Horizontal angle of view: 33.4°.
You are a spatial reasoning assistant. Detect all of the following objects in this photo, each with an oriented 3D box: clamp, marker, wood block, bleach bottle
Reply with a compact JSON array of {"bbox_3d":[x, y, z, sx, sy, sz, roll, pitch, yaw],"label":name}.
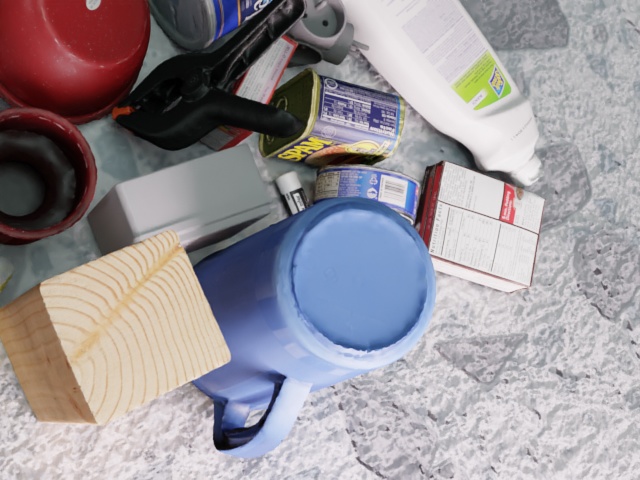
[{"bbox_3d":[-0.079,-0.103,0.786,0.039,0.172,0.120,40,35,-43],"label":"clamp"},{"bbox_3d":[-0.006,0.001,0.886,0.020,0.020,0.121,-23,91,-25],"label":"marker"},{"bbox_3d":[-0.147,0.063,0.710,0.090,0.206,0.090,-24,91,-25],"label":"wood block"},{"bbox_3d":[0.109,-0.145,0.938,0.102,0.068,0.251,-44,102,-22],"label":"bleach bottle"}]

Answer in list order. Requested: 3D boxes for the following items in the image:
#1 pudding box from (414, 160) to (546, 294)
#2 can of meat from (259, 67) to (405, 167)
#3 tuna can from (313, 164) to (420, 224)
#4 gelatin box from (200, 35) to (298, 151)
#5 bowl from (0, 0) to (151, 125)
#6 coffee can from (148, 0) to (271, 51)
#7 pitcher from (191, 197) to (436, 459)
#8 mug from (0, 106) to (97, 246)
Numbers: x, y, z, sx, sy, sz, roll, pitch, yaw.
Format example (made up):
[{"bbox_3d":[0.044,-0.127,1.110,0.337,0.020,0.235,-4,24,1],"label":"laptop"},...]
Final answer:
[{"bbox_3d":[0.139,-0.011,0.942,0.113,0.039,0.090,17,76,-19],"label":"pudding box"},{"bbox_3d":[0.009,-0.093,0.863,0.083,0.102,0.057,11,76,-24],"label":"can of meat"},{"bbox_3d":[0.037,-0.034,0.874,0.086,0.086,0.034,12,79,-22],"label":"tuna can"},{"bbox_3d":[-0.060,-0.119,0.851,0.030,0.073,0.089,30,71,-17],"label":"gelatin box"},{"bbox_3d":[-0.181,-0.168,0.787,0.161,0.055,0.162,5,83,-45],"label":"bowl"},{"bbox_3d":[-0.065,-0.228,0.850,0.140,0.103,0.103,-35,96,-25],"label":"coffee can"},{"bbox_3d":[-0.018,0.057,0.747,0.144,0.243,0.149,-27,89,-23],"label":"pitcher"},{"bbox_3d":[-0.222,-0.049,0.763,0.117,0.082,0.093,46,67,-11],"label":"mug"}]
